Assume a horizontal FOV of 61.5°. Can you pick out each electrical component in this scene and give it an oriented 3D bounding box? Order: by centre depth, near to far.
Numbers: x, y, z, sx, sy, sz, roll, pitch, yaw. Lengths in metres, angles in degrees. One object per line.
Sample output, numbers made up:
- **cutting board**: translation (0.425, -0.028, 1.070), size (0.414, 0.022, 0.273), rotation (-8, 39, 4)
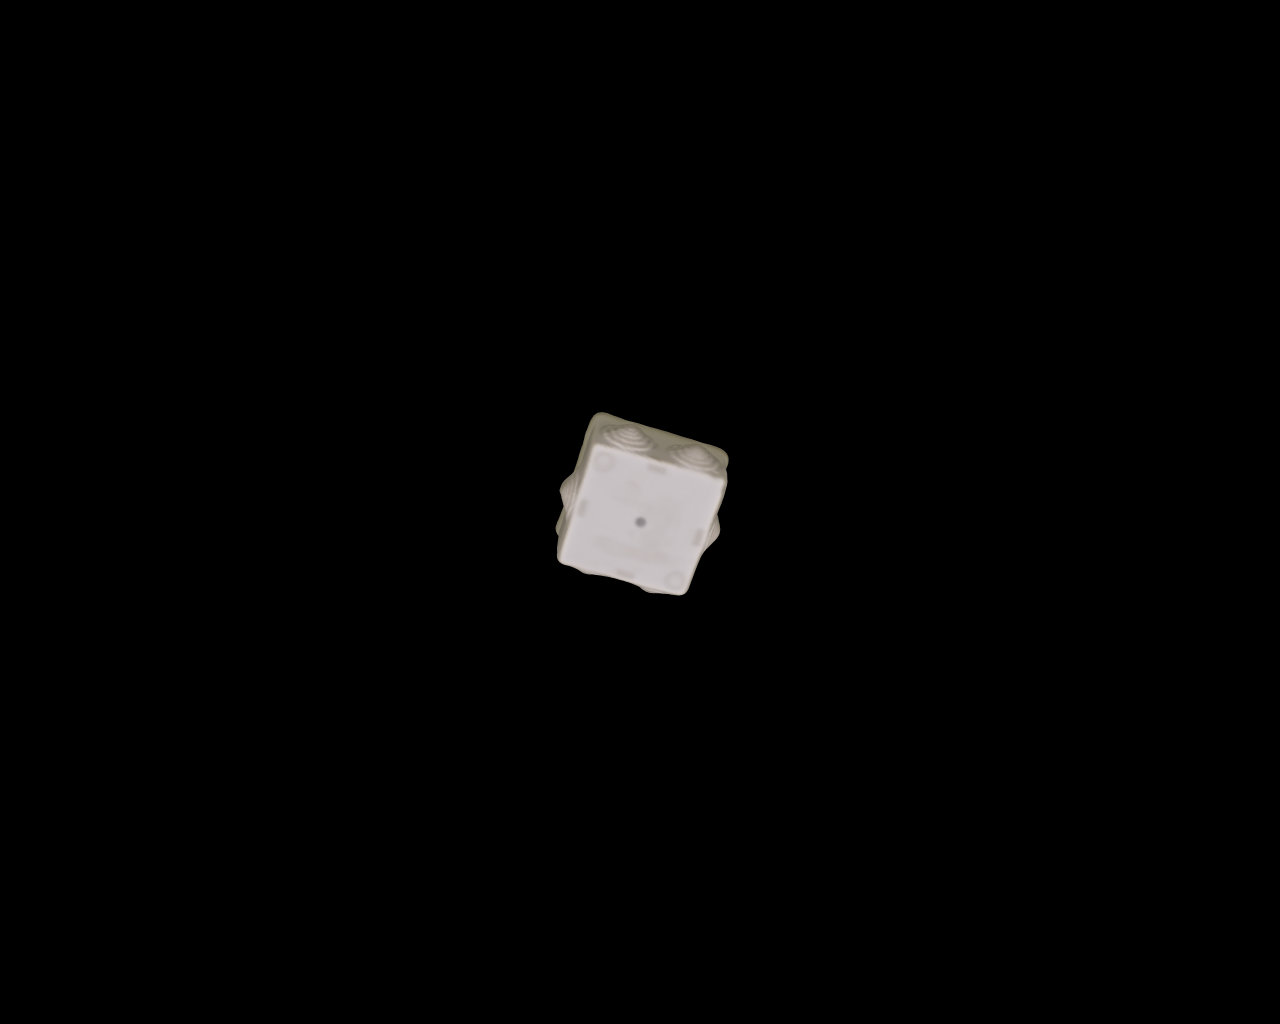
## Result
- **electrical component**: translation (0.001, -0.003, 0.650), size (0.100, 0.099, 0.048), rotation (17, 22, -7)
